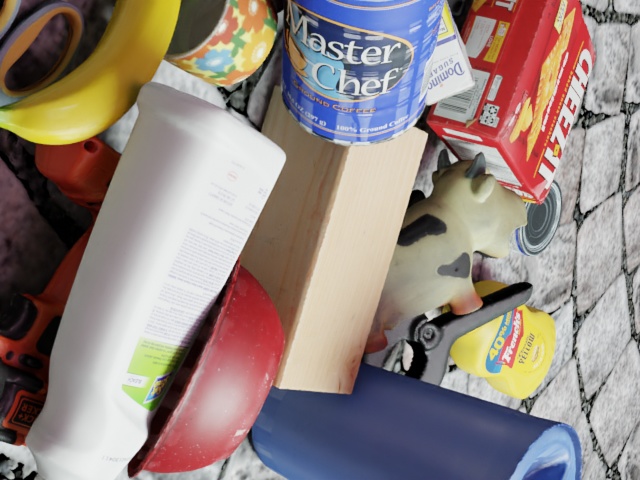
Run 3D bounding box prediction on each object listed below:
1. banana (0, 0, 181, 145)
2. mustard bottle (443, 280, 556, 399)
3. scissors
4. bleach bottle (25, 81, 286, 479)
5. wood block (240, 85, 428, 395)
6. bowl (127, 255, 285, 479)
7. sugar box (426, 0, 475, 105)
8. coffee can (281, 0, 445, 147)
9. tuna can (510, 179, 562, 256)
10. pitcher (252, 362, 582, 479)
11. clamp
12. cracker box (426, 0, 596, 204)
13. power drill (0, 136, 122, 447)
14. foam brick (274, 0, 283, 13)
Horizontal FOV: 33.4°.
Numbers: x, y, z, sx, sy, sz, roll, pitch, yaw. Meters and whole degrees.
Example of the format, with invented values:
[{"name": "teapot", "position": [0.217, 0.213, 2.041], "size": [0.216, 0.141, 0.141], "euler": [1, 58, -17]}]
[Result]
[{"name": "banana", "position": [-0.120, -0.118, 0.617], "size": [0.069, 0.037, 0.197], "euler": [51, 49, -30]}, {"name": "mustard bottle", "position": [0.174, 0.093, 1.074], "size": [0.191, 0.058, 0.096], "euler": [33, 79, -50]}, {"name": "scissors", "position": [-0.207, -0.078, 0.579], "size": [0.201, 0.016, 0.096], "euler": [-49, 134, -28]}, {"name": "bleach bottle", "position": [-0.109, 0.043, 0.615], "size": [0.251, 0.068, 0.102], "euler": [-65, 152, -2]}, {"name": "wood block", "position": [-0.006, 0.001, 0.795], "size": [0.090, 0.090, 0.206], "euler": [15, 92, -52]}, {"name": "bowl", "position": [-0.068, 0.090, 0.699], "size": [0.055, 0.162, 0.162], "euler": [27, 80, -10]}, {"name": "sugar box", "position": [0.061, -0.196, 0.776], "size": [0.176, 0.048, 0.093], "euler": [60, 16, -27]}, {"name": "coffee can", "position": [0.027, -0.142, 0.679], "size": [0.102, 0.103, 0.140], "euler": [-49, 161, -27]}, {"name": "tuna can", "position": [0.214, -0.027, 1.098], "size": [0.085, 0.034, 0.086], "euler": [-22, 120, -44]}, {"name": "pitcher", "position": [0.074, 0.168, 0.829], "size": [0.144, 0.243, 0.149], "euler": [-51, 137, -26]}, {"name": "clamp", "position": [0.098, 0.082, 0.962], "size": [0.164, 0.036, 0.210], "euler": [30, 82, -24]}, {"name": "cracker box", "position": [0.179, -0.138, 0.949], "size": [0.213, 0.072, 0.164], "euler": [31, 79, -65]}, {"name": "power drill", "position": [-0.171, 0.028, 0.632], "size": [0.184, 0.057, 0.187], "euler": [37, 77, -54]}, {"name": "foam brick", "position": [-0.029, -0.197, 0.723], "size": [0.078, 0.053, 0.051], "euler": [-46, 135, -31]}]
